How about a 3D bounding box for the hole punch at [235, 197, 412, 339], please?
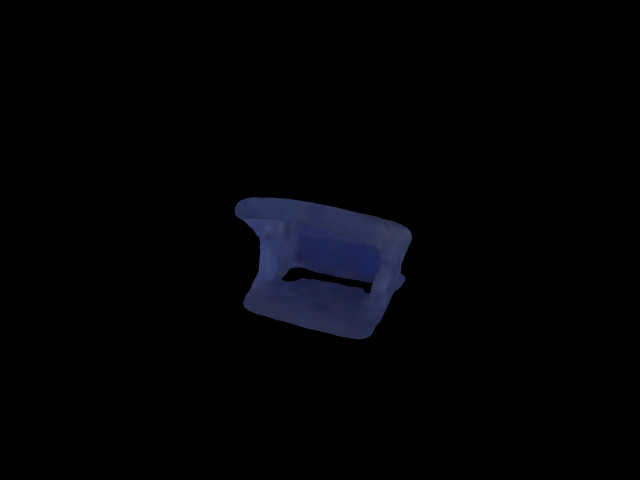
[{"bbox_3d":[0.004,0.001,0.400,0.108,0.091,0.101,11,29,21],"label":"hole punch"}]
